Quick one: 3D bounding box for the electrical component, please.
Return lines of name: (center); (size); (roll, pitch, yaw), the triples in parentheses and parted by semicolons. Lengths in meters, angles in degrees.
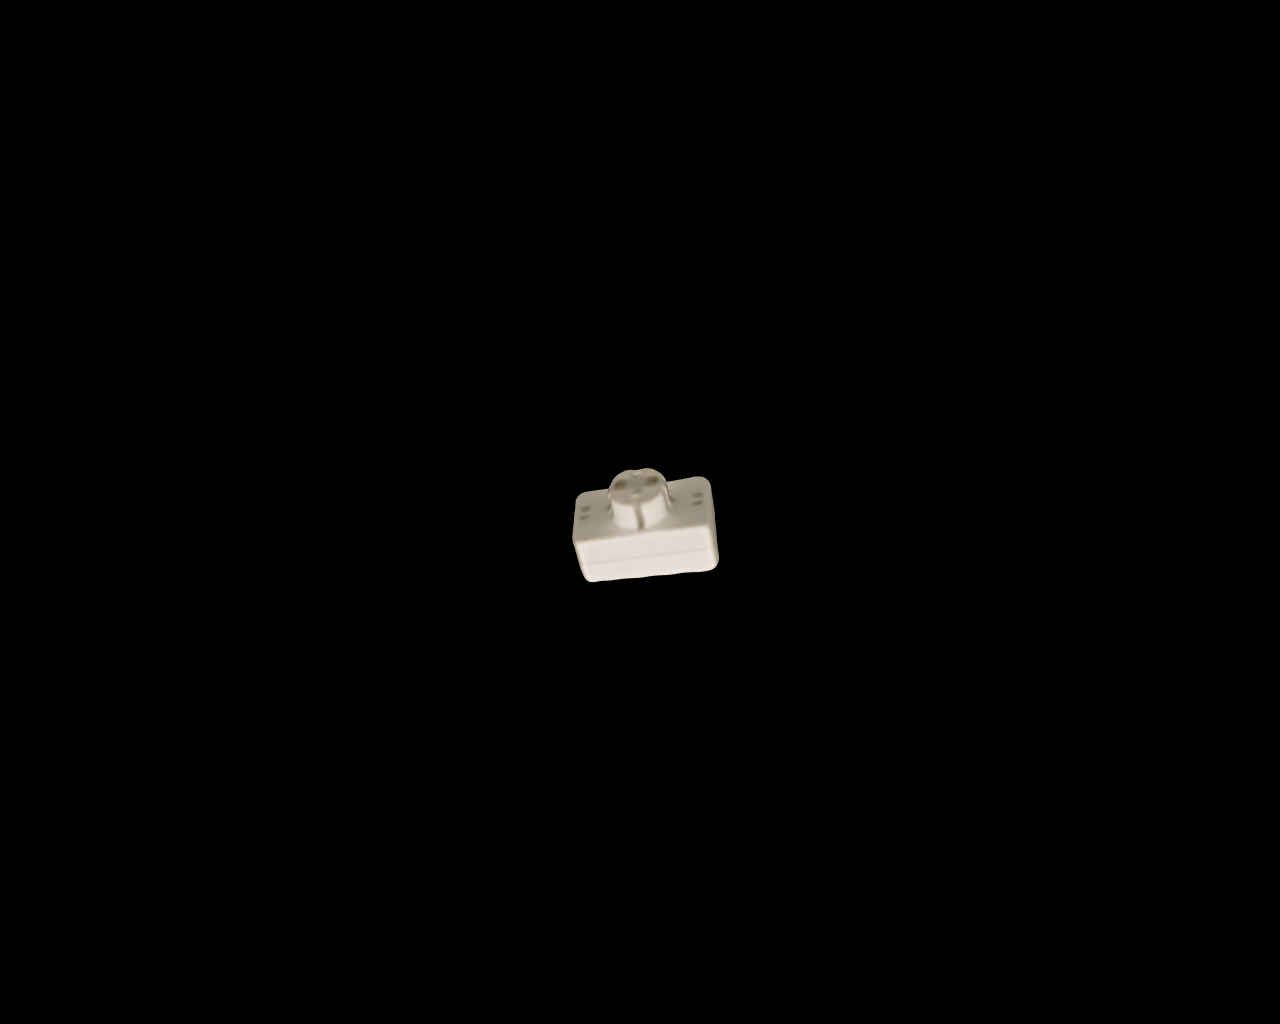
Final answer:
electrical component: (0.001, -0.003, 0.650); (0.083, 0.075, 0.047); (-7, 40, 6)
